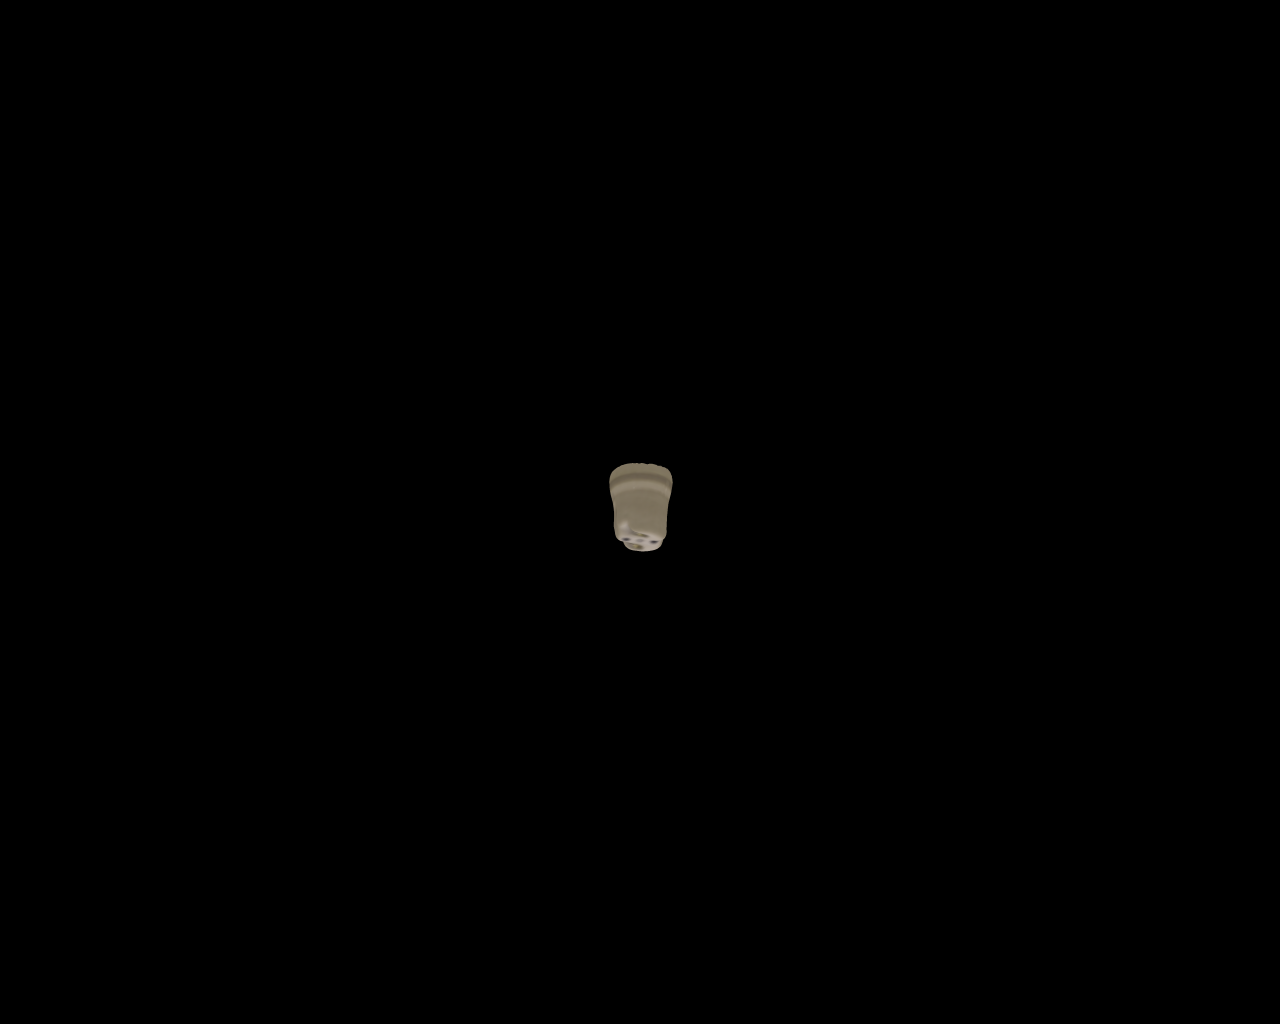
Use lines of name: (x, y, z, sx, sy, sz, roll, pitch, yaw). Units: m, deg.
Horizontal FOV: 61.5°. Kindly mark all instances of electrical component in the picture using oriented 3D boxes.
electrical component: (0.001, -0.003, 0.650, 0.040, 0.046, 0.040, 0, -24, 0)
